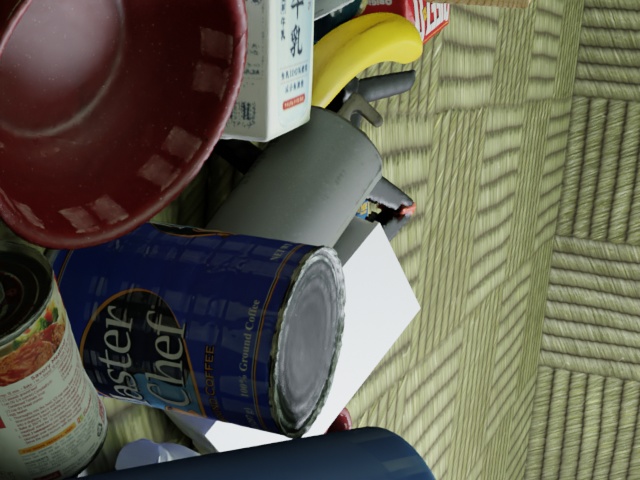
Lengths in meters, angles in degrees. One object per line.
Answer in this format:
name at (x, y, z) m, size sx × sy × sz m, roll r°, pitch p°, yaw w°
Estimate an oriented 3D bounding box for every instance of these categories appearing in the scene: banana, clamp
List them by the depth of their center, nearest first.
banana at (0.030, -0.138, 0.809) m, size 0.197 × 0.037 × 0.070 m, roll -39°, pitch 159°, yaw -44°
clamp at (-0.005, 0.001, 0.813) m, size 0.209 × 0.036 × 0.164 m, roll -7°, pitch 110°, yaw -46°
clamp at (0.019, -0.121, 0.858) m, size 0.120 × 0.039 × 0.171 m, roll 38°, pitch 58°, yaw -24°

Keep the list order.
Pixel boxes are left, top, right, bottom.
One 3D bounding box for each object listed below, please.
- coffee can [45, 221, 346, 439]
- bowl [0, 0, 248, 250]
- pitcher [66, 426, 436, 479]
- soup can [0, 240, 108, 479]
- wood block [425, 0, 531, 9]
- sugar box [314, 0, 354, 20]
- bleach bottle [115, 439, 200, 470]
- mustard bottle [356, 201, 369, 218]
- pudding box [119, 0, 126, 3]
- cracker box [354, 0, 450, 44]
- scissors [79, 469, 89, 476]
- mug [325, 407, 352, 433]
coffee can at (-0.068, 0.043, 0.577) m, size 0.102 × 0.140 × 0.103 m, roll 9°, pitch 90°, yaw -71°
bowl at (-0.108, -0.078, 0.498) m, size 0.161 × 0.055 × 0.162 m, roll -38°, pitch 146°, yaw -33°
pitcher at (-0.066, 0.165, 0.496) m, size 0.242 × 0.149 × 0.145 m, roll -8°, pitch 114°, yaw -29°
soup can at (-0.141, 0.060, 0.488) m, size 0.102 × 0.069 × 0.068 m, roll 81°, pitch 26°, yaw -42°
wood block at (0.162, -0.282, 0.953) m, size 0.205 × 0.091 × 0.090 m, roll -55°, pitch 149°, yaw -55°
sugar box at (0.039, -0.208, 0.745) m, size 0.176 × 0.094 × 0.048 m, roll -45°, pitch 109°, yaw -33°
bleach bottle at (-0.075, 0.196, 0.718) m, size 0.250 × 0.103 × 0.068 m, roll 61°, pitch 38°, yaw -51°
mustard bottle at (0.006, -0.001, 0.897) m, size 0.096 × 0.058 × 0.192 m, roll -15°, pitch 112°, yaw -57°
pudding box at (-0.104, -0.188, 0.534) m, size 0.090 × 0.039 × 0.113 m, roll 73°, pitch 29°, yaw -53°
cracker box at (0.075, -0.283, 0.951) m, size 0.164 × 0.072 × 0.214 m, roll -47°, pitch 142°, yaw -59°
scissors at (-0.142, 0.208, 0.629) m, size 0.096 × 0.016 × 0.202 m, roll -62°, pitch 153°, yaw -44°
mug at (-0.032, 0.172, 0.828) m, size 0.117 × 0.082 × 0.093 m, roll -32°, pitch 128°, yaw -66°
